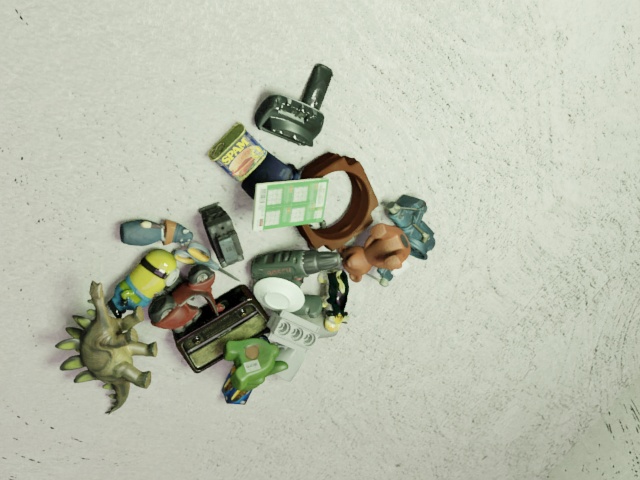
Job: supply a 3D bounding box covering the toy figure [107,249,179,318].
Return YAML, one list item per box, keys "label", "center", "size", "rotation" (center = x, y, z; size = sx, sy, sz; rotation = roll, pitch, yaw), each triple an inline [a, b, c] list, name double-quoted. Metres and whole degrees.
- label: "toy figure"
  center: [-0.399, 0.097, 1.209]
  size: [0.180, 0.082, 0.089]
  rotation: [-37, 129, 0]

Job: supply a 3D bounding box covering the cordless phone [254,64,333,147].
- label: "cordless phone"
  center: [-0.048, -0.305, 1.167]
  size: [0.146, 0.089, 0.184]
  rotation: [17, 97, -31]

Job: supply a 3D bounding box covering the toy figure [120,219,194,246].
- label: "toy figure"
  center: [-0.356, -0.016, 1.180]
  size: [0.154, 0.064, 0.057]
  rotation: [-1, 80, -31]

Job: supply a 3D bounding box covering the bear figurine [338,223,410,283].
- label: "bear figurine"
  center: [0.120, 0.036, 1.334]
  size: [0.196, 0.120, 0.132]
  rotation: [-23, 175, 29]

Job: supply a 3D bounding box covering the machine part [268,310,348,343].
- label: "machine part"
  center: [-0.040, 0.234, 1.462]
  size: [0.243, 0.079, 0.079]
  rotation: [-3, 118, -25]

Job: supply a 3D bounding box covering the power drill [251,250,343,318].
- label: "power drill"
  center: [-0.046, 0.107, 1.337]
  size: [0.232, 0.086, 0.207]
  rotation: [-1, 141, 13]

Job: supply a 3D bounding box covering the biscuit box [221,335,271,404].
- label: "biscuit box"
  center: [-0.199, 0.350, 1.459]
  size: [0.063, 0.059, 0.202]
  rotation: [15, 109, -32]

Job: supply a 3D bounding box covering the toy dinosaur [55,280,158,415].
- label: "toy dinosaur"
  center: [-0.478, 0.268, 1.223]
  size: [0.199, 0.105, 0.470]
  rotation: [4, 128, 2]

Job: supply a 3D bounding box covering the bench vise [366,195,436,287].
- label: "bench vise"
  center: [0.215, 0.009, 1.422]
  size: [0.240, 0.129, 0.223]
  rotation: [-58, 144, -8]

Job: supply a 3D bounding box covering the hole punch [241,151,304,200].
- label: "hole punch"
  center: [-0.109, -0.131, 1.205]
  size: [0.092, 0.116, 0.142]
  rotation: [29, 101, -27]

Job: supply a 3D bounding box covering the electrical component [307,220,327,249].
- label: "electrical component"
  center: [-0.003, -0.004, 1.380]
  size: [0.063, 0.021, 0.093]
  rotation: [-20, 123, -15]

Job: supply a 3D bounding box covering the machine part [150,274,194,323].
- label: "machine part"
  center: [-0.351, 0.149, 1.288]
  size: [0.084, 0.039, 0.139]
  rotation: [33, 98, -41]

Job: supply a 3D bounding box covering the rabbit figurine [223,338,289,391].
- label: "rabbit figurine"
  center: [-0.170, 0.315, 1.360]
  size: [0.159, 0.121, 0.170]
  rotation: [-21, 151, -28]

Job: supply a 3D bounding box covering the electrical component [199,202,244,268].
- label: "electrical component"
  center: [-0.219, -0.007, 1.204]
  size: [0.058, 0.134, 0.114]
  rotation: [-24, 123, -13]

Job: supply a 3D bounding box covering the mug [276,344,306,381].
- label: "mug"
  center: [-0.093, 0.319, 1.489]
  size: [0.109, 0.081, 0.107]
  rotation: [38, 85, -28]

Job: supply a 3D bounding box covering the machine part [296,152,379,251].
- label: "machine part"
  center: [0.025, -0.093, 1.291]
  size: [0.201, 0.087, 0.200]
  rotation: [-36, 122, -12]

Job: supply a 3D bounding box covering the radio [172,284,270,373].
- label: "radio"
  center: [-0.248, 0.221, 1.353]
  size: [0.230, 0.073, 0.130]
  rotation: [-31, 128, -10]

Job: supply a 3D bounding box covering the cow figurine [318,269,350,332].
- label: "cow figurine"
  center: [0.046, 0.161, 1.415]
  size: [0.068, 0.098, 0.167]
  rotation: [-3, 88, -22]

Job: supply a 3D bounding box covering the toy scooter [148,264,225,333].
- label: "toy scooter"
  center: [-0.298, 0.152, 1.251]
  size: [0.184, 0.075, 0.135]
  rotation: [-42, 129, -6]
